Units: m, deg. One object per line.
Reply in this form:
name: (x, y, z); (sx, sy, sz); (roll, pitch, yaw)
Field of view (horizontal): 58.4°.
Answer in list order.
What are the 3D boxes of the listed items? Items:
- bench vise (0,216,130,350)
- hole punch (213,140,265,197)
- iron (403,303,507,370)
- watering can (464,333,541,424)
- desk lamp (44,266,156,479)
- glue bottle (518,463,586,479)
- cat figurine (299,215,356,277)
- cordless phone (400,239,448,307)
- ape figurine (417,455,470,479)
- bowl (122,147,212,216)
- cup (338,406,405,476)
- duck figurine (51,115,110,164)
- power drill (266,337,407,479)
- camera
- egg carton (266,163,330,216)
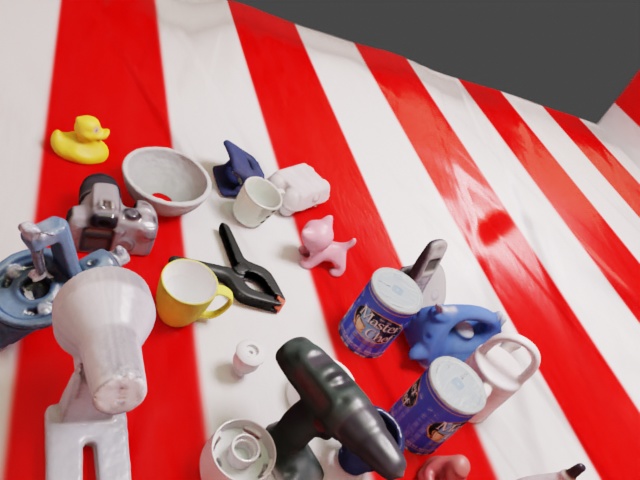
bench vise: (-0.356, 0.031, 0.776); (0.121, 0.219, 0.208); (32, 37, 2)
hole punch: (-0.165, -0.152, 1.220); (0.101, 0.091, 0.108); (2, 45, -32)
iron: (0.280, 0.172, 1.114); (0.259, 0.141, 0.118); (6, 44, -29)
watering can: (0.312, 0.230, 1.026); (0.101, 0.194, 0.173); (26, 37, -6)
desk lamp: (-0.261, 0.168, 0.691); (0.118, 0.213, 0.203); (4, 45, -31)
glue bottle: (0.351, 0.391, 0.888); (0.078, 0.173, 0.037); (42, 39, 15)
cat figurine: (0.010, 0.004, 1.141); (0.128, 0.117, 0.067); (14, 40, -21)
cordless phone: (0.224, 0.068, 1.158); (0.148, 0.185, 0.094); (-12, 54, -42)
ape figurine: (0.196, 0.362, 0.882); (0.078, 0.092, 0.076); (24, 38, -9)
bowl: (-0.295, -0.098, 1.084); (0.168, 0.074, 0.167); (19, 39, -16)
cup: (0.059, 0.299, 0.859); (0.092, 0.095, 0.117); (-9, 52, -40)
duck figurine: (-0.449, -0.198, 1.083); (0.105, 0.086, 0.077); (8, 43, -27)
power drill: (0.001, 0.256, 0.774); (0.076, 0.208, 0.229); (-11, 54, -41)
camera: (-0.354, -0.054, 0.974); (0.143, 0.100, 0.136); (6, 43, -29)
egg carton: (-0.049, -0.111, 1.270); (0.107, 0.069, 0.151); (44, 39, 17)
